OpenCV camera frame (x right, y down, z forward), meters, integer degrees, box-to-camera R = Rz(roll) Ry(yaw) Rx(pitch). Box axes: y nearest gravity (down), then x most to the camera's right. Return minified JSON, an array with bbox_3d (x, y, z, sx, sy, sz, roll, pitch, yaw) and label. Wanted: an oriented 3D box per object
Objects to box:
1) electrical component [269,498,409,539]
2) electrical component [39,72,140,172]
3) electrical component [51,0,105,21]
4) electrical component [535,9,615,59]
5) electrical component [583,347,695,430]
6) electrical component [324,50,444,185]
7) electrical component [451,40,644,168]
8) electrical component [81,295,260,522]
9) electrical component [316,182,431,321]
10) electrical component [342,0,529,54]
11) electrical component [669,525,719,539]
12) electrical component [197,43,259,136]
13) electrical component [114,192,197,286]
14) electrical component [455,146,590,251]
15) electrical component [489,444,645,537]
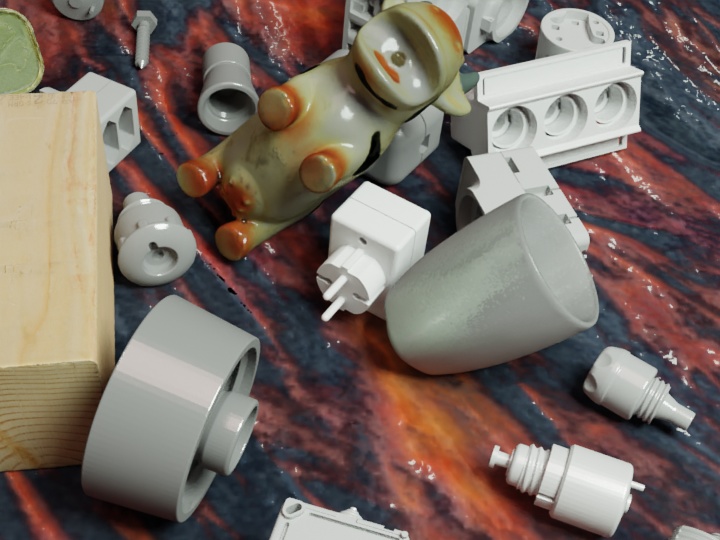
[{"bbox_3d":[-0.017,0.155,0.497,0.062,0.061,0.096,15,48,7],"label":"electrical component"},{"bbox_3d":[-0.199,-0.098,0.721,0.077,0.047,0.065,23,49,15],"label":"electrical component"},{"bbox_3d":[-0.217,-0.230,0.845,0.040,0.040,0.078,3,47,-3],"label":"electrical component"},{"bbox_3d":[0.161,-0.163,0.818,0.055,0.047,0.055,3,47,-3],"label":"electrical component"},{"bbox_3d":[0.160,0.071,0.612,0.061,0.035,0.035,30,52,18],"label":"electrical component"},{"bbox_3d":[0.001,-0.103,0.741,0.095,0.053,0.059,30,51,20],"label":"electrical component"},{"bbox_3d":[0.128,-0.114,0.753,0.121,0.078,0.063,-16,30,-19],"label":"electrical component"},{"bbox_3d":[-0.086,0.073,0.538,0.060,0.108,0.108,21,49,6],"label":"electrical component"},{"bbox_3d":[0.000,0.000,0.639,0.047,0.065,0.076,28,51,19],"label":"electrical component"},{"bbox_3d":[0.069,-0.212,0.813,0.060,0.105,0.186,32,52,22],"label":"electrical component"},{"bbox_3d":[0.161,0.161,0.523,0.043,0.043,0.081,28,51,19],"label":"electrical component"},{"bbox_3d":[-0.095,-0.132,0.768,0.044,0.044,0.065,-2,43,-8],"label":"electrical component"},{"bbox_3d":[-0.131,-0.024,0.663,0.048,0.048,0.062,-14,43,-18],"label":"electrical component"},{"bbox_3d":[0.097,-0.030,0.687,0.056,0.050,0.089,-11,50,-15],"label":"electrical component"},{"bbox_3d":[0.107,0.111,0.565,0.078,0.040,0.040,18,48,11],"label":"electrical component"}]
